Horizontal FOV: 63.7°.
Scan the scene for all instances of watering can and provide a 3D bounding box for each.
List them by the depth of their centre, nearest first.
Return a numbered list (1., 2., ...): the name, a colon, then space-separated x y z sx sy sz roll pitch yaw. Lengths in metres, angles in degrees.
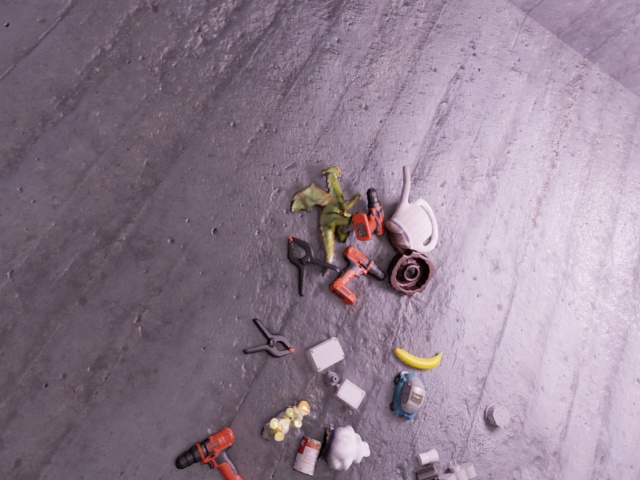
1. watering can: 0.335 -0.091 1.970 0.227 0.104 0.344 -36 106 -27

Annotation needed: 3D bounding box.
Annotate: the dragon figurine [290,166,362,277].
1. dragon figurine: 0.006 -0.095 1.889 0.243 0.120 0.415 24 73 7

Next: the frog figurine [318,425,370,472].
1. frog figurine: 0.087 0.672 1.653 0.159 0.120 0.141 18 49 -2
